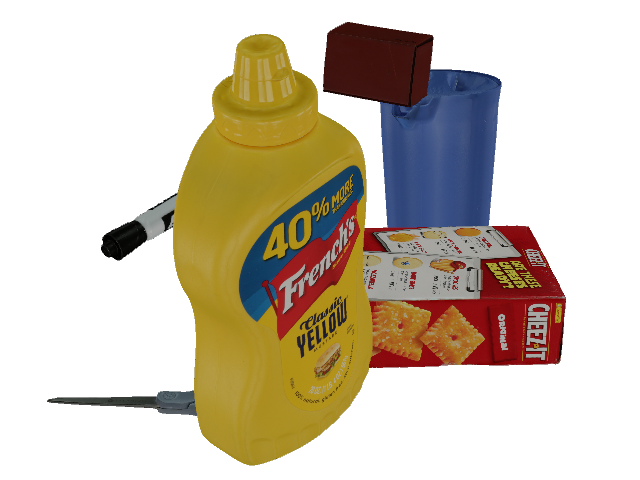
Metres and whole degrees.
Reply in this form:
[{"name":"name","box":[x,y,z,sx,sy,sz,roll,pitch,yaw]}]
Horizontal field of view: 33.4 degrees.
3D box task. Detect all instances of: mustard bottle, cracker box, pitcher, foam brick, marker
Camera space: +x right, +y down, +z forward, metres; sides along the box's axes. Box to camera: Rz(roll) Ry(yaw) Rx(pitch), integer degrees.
[{"name":"mustard bottle","box":[-0.018,0.002,0.455,0.058,0.192,0.096,27,47,33]},{"name":"cracker box","box":[0.091,0.048,0.940,0.213,0.072,0.164,-1,22,0]},{"name":"pitcher","box":[0.138,-0.069,1.201,0.149,0.243,0.145,-5,22,-9]},{"name":"foam brick","box":[0.047,-0.145,0.877,0.078,0.051,0.052,13,24,19]},{"name":"marker","box":[-0.094,-0.021,0.696,0.020,0.020,0.120,0,27,47]}]

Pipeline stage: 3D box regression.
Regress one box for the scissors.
[{"name":"scissors","box":[-0.108,0.122,0.863,0.202,0.016,0.096,7,22,14]}]
